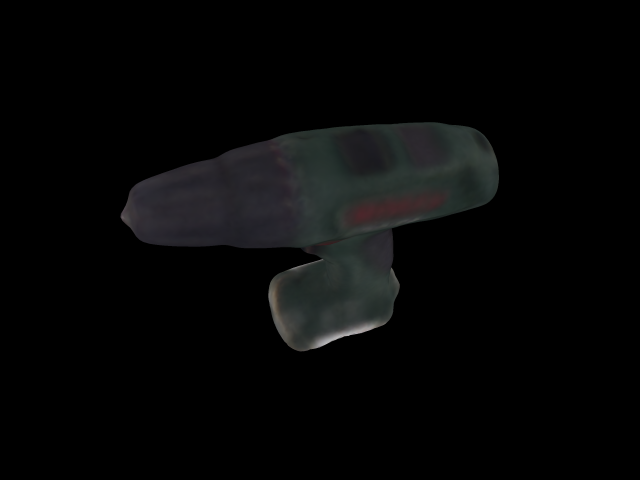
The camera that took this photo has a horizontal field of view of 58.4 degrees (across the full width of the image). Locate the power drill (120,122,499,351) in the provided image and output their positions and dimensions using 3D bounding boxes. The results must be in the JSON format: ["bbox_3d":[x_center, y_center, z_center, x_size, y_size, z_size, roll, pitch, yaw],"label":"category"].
[{"bbox_3d":[0.004,0.001,0.400,0.230,0.208,0.075,-18,61,-10],"label":"power drill"}]
